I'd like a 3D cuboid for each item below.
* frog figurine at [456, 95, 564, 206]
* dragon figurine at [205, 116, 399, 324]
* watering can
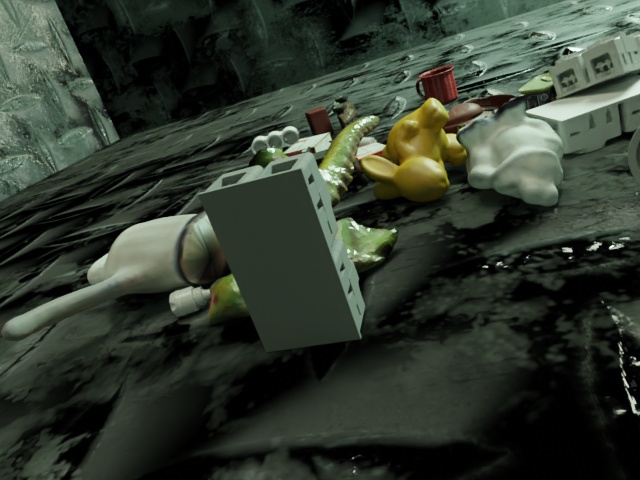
[{"bbox_3d":[0.272,-0.100,0.698,0.138,0.120,0.163,-16,56,-14],"label":"frog figurine"},{"bbox_3d":[0.002,-0.036,0.711,0.414,0.119,0.246,-36,56,-19],"label":"dragon figurine"},{"bbox_3d":[-0.250,0.039,0.744,0.223,0.102,0.354,-8,22,23],"label":"watering can"}]
